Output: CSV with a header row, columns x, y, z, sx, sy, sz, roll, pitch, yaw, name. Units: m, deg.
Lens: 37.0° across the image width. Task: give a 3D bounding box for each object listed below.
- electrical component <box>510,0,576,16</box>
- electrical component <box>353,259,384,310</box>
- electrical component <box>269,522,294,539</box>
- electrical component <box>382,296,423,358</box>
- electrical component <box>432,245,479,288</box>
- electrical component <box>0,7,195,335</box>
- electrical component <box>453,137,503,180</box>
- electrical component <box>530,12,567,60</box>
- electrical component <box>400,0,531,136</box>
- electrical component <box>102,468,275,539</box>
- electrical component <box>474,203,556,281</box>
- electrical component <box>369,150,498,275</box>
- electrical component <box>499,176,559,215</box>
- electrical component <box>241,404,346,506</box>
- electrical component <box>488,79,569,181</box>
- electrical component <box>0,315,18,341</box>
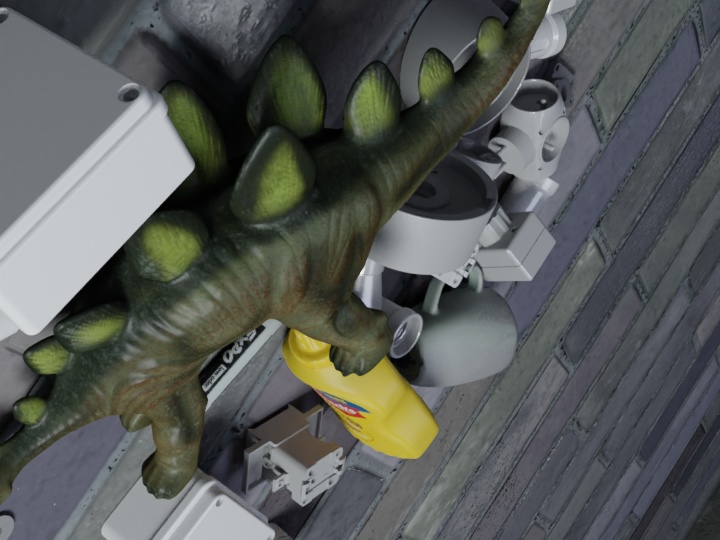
x,y,z,sx,sy,sz,roll,pitch,yaw,name
0.125,-0.229,0.775,0.076,0.047,0.083,-28,138,-40,electrical component
0.000,0.000,0.795,0.044,0.044,0.065,-17,125,-49,electrical component
-0.071,0.247,0.896,0.055,0.047,0.055,-36,142,-34,electrical component
0.020,0.042,0.855,0.040,0.046,0.040,-36,142,-34,electrical component
0.054,-0.019,0.835,0.042,0.064,0.081,-60,150,2,electrical component
-0.149,-0.046,0.469,0.108,0.109,0.056,-50,151,-17,electrical component
0.076,-0.073,0.831,0.055,0.055,0.047,-10,128,-52,electrical component
0.131,-0.181,0.833,0.046,0.040,0.040,-24,135,-36,electrical component
0.073,-0.149,0.774,0.099,0.064,0.099,-28,145,-22,electrical component
-0.118,0.186,0.764,0.078,0.057,0.113,-52,149,-13,electrical component
0.114,-0.032,0.916,0.076,0.066,0.047,48,63,-25,electrical component
0.036,-0.040,0.752,0.108,0.108,0.060,-25,141,-44,electrical component
0.149,-0.067,0.958,0.046,0.040,0.040,-59,150,9,electrical component
-0.050,0.143,0.822,0.081,0.064,0.042,-28,138,-42,electrical component
0.134,-0.106,0.896,0.079,0.044,0.077,-43,146,-26,electrical component
-0.200,0.028,0.524,0.065,0.044,0.044,-34,141,-44,electrical component
